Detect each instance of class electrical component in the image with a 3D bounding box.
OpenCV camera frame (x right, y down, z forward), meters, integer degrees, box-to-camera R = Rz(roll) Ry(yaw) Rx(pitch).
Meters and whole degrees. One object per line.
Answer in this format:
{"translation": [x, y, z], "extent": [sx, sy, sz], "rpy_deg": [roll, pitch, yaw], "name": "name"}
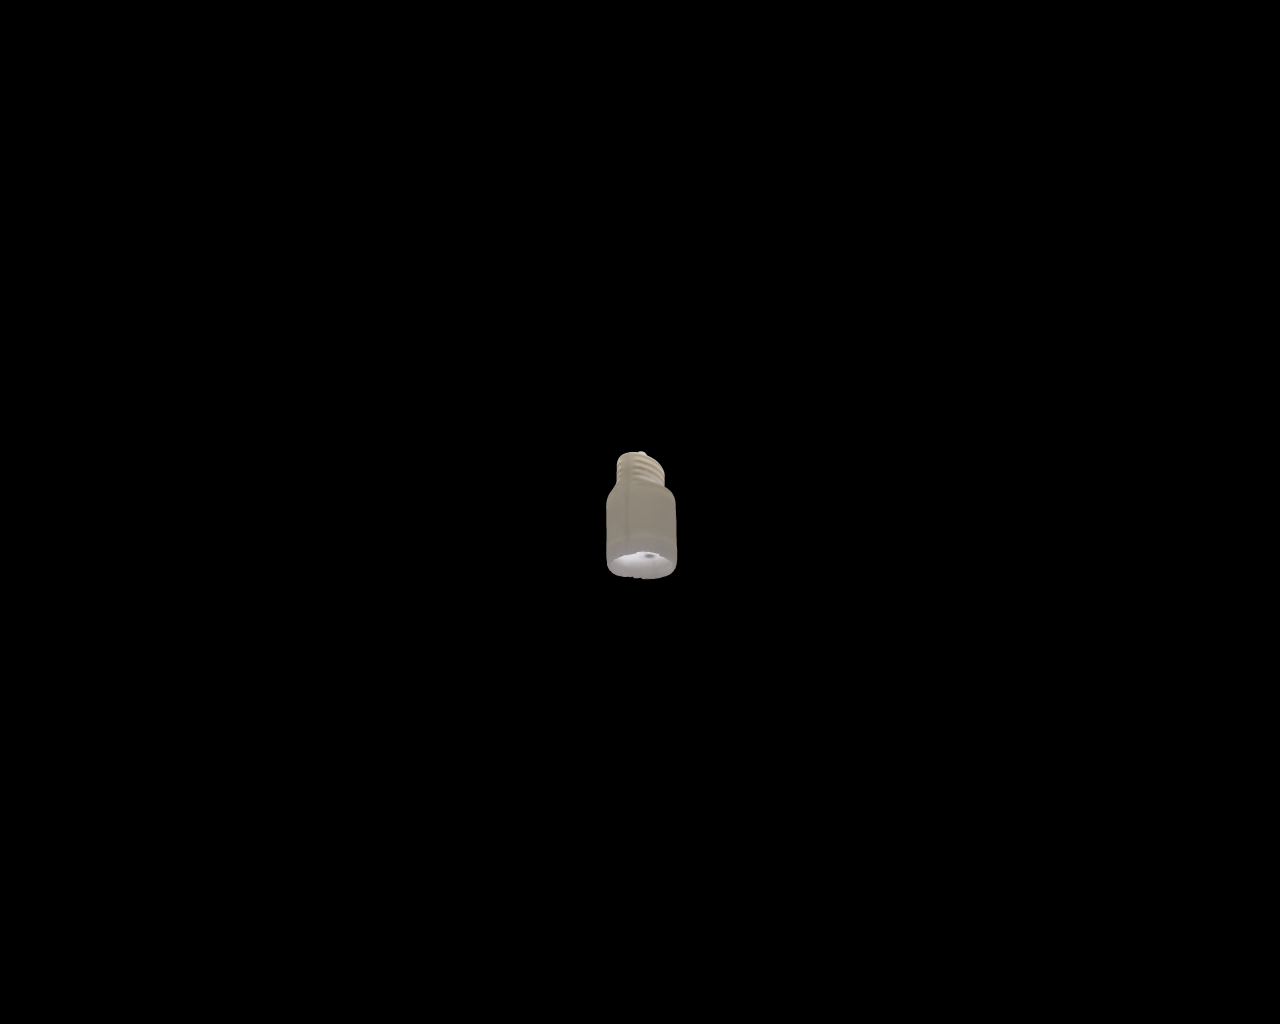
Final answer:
{"translation": [0.001, -0.003, 0.650], "extent": [0.043, 0.081, 0.043], "rpy_deg": [0, -26, 0], "name": "electrical component"}
